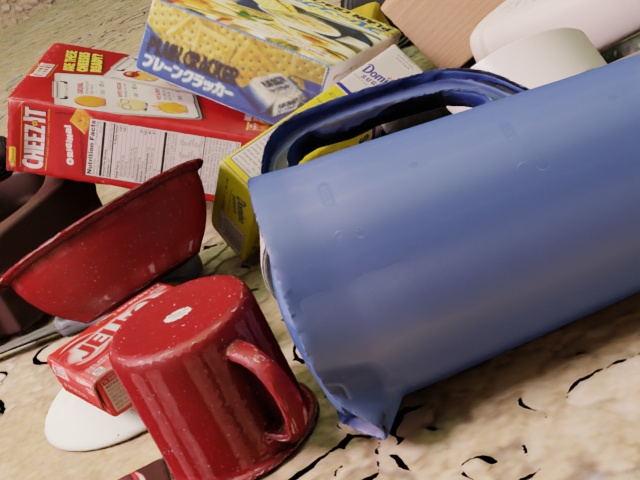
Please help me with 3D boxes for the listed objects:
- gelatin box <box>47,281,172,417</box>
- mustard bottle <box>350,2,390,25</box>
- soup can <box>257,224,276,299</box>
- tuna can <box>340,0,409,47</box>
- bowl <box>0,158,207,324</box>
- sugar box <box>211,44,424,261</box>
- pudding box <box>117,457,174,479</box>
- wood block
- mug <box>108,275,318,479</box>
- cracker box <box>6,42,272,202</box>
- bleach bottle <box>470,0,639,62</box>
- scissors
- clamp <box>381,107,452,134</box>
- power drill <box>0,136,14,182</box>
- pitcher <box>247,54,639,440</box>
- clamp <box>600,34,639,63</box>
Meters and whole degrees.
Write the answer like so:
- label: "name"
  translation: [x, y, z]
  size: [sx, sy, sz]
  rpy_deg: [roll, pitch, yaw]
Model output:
- label: "gelatin box"
  translation: [-0.111, 0.063, 0.643]
  size: [0.089, 0.030, 0.073]
  rpy_deg: [-35, 25, -26]
- label: "mustard bottle"
  translation: [-0.023, -0.176, 1.083]
  size: [0.192, 0.058, 0.096]
  rpy_deg: [-16, 40, 21]
- label: "soup can"
  translation: [-0.004, 0.001, 0.663]
  size: [0.068, 0.068, 0.102]
  rpy_deg: [-24, 16, 2]
- label: "tuna can"
  translation: [0.066, -0.241, 1.104]
  size: [0.086, 0.086, 0.033]
  rpy_deg: [-11, 25, 29]
- label: "bowl"
  translation: [-0.134, 0.010, 0.724]
  size: [0.162, 0.055, 0.162]
  rpy_deg: [-33, 1, 0]
- label: "sugar box"
  translation: [0.000, -0.065, 0.791]
  size: [0.176, 0.048, 0.093]
  rpy_deg: [-35, -17, -26]
- label: "pudding box"
  translation: [-0.097, 0.155, 0.479]
  size: [0.090, 0.039, 0.114]
  rpy_deg: [-27, 23, -7]
- label: "wood block"
  translation: [0.161, -0.248, 0.918]
  size: [0.206, 0.091, 0.090]
  rpy_deg: [-39, 10, 40]
- label: "mug"
  translation: [-0.051, 0.073, 0.554]
  size: [0.093, 0.081, 0.117]
  rpy_deg: [-38, 26, -29]
- label: "cracker box"
  translation: [-0.138, -0.098, 0.901]
  size: [0.213, 0.072, 0.164]
  rpy_deg: [8, 25, -4]
- label: "bleach bottle"
  translation: [0.216, -0.175, 0.753]
  size: [0.102, 0.068, 0.251]
  rpy_deg: [-42, 12, -23]
- label: "scissors"
  translation: [-0.174, 0.064, 0.779]
  size: [0.201, 0.016, 0.096]
  rpy_deg: [-28, 23, -8]
- label: "clamp"
  translation: [0.066, -0.075, 0.786]
  size: [0.171, 0.039, 0.120]
  rpy_deg: [-29, -9, -46]
- label: "power drill"
  translation: [-0.344, -0.064, 0.951]
  size: [0.184, 0.057, 0.187]
  rpy_deg: [-24, 23, 3]
- label: "pitcher"
  translation: [0.090, -0.018, 0.544]
  size: [0.243, 0.149, 0.145]
  rpy_deg: [-21, 12, 0]
- label: "clamp"
  translation: [0.262, -0.138, 0.711]
  size: [0.164, 0.036, 0.210]
  rpy_deg: [-14, -7, -44]
